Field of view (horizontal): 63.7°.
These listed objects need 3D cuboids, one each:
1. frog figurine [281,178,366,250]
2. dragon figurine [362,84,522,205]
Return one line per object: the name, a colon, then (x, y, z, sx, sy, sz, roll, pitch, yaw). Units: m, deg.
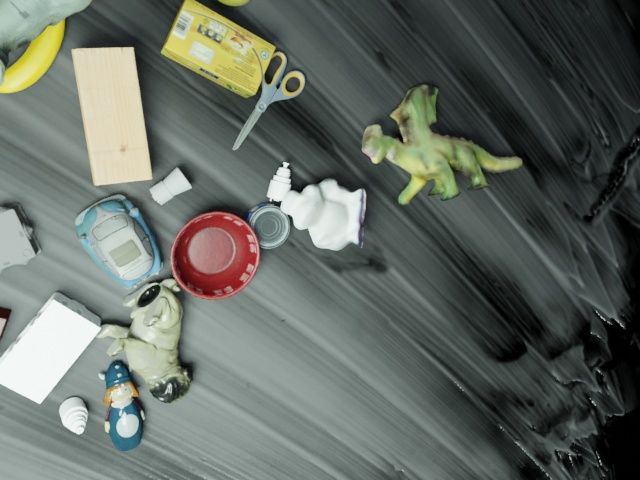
frog figurine: (0.003, -0.050, 0.994, 0.159, 0.125, 0.135, 5, 111, -5)
dragon figurine: (0.254, -0.212, 1.081, 0.414, 0.122, 0.241, -21, 97, -28)
